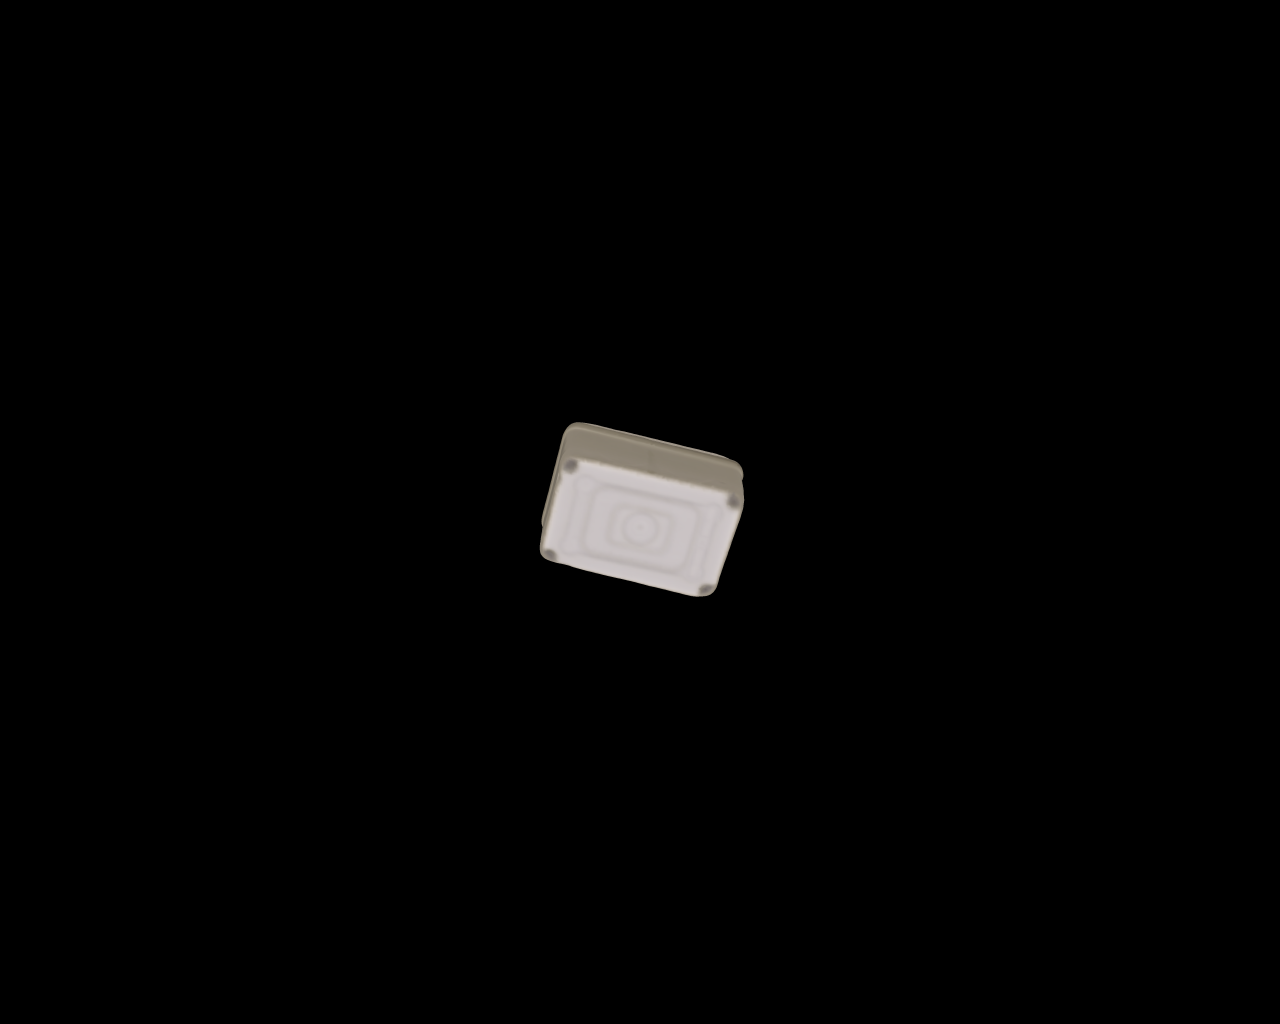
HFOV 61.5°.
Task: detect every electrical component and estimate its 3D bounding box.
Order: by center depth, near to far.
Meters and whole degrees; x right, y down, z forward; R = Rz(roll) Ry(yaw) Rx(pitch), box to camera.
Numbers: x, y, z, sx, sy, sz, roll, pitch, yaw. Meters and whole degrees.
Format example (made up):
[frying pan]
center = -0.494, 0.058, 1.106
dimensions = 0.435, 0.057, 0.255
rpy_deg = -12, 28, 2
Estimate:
[electrical component]
center = 0.001, -0.003, 0.650
dimensions = 0.113, 0.078, 0.057
rpy_deg = 14, 26, -7
